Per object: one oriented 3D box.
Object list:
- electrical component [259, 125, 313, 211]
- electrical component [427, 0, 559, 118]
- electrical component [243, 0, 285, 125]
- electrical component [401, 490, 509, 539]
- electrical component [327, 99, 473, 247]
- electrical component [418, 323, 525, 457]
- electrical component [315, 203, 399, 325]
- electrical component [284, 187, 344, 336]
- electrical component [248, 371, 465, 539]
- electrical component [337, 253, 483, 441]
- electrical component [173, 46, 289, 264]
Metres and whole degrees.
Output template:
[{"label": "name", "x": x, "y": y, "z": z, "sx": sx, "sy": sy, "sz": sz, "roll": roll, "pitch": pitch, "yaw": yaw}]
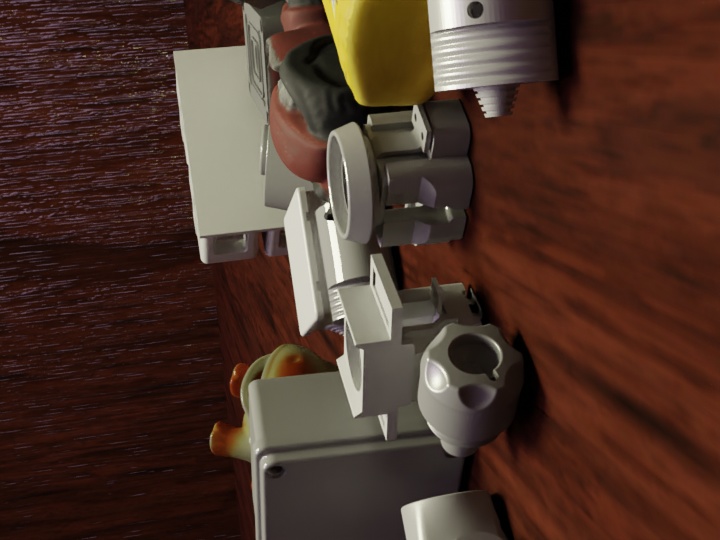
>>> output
[{"label": "electrical component", "x": -0.047, "y": -0.092, "z": 0.855, "sx": 0.099, "sy": 0.064, "sz": 0.099, "roll": -175, "pitch": 90, "yaw": -87}, {"label": "electrical component", "x": 0.045, "y": -0.094, "z": 0.371, "sx": 0.043, "sy": 0.043, "sz": 0.081, "roll": -151, "pitch": 55, "yaw": -77}, {"label": "electrical component", "x": -0.047, "y": -0.154, "z": 0.773, "sx": 0.113, "sy": 0.057, "sz": 0.078, "roll": -121, "pitch": 26, "yaw": -65}, {"label": "electrical component", "x": 0.050, "y": 0.139, "z": 0.485, "sx": 0.079, "sy": 0.044, "sz": 0.077, "roll": 111, "pitch": 150, "yaw": -68}, {"label": "electrical component", "x": 0.017, "y": -0.043, "z": 0.511, "sx": 0.078, "sy": 0.057, "sz": 0.058, "roll": 96, "pitch": 163, "yaw": -49}, {"label": "electrical component", "x": 0.046, "y": 0.055, "z": 0.460, "sx": 0.062, "sy": 0.043, "sz": 0.043, "roll": 93, "pitch": 165, "yaw": -46}, {"label": "electrical component", "x": 0.000, "y": 0.000, "z": 0.661, "sx": 0.043, "sy": 0.043, "sz": 0.081, "roll": 118, "pitch": 143, "yaw": -72}, {"label": "electrical component", "x": -0.018, "y": -0.006, "z": 0.737, "sx": 0.099, "sy": 0.048, "sz": 0.099, "roll": 130, "pitch": 132, "yaw": -75}, {"label": "electrical component", "x": -0.004, "y": 0.107, "z": 0.577, "sx": 0.056, "sy": 0.109, "sz": 0.108, "roll": -104, "pitch": 13, "yaw": -46}, {"label": "electrical component", "x": 0.024, "y": 0.036, "z": 0.507, "sx": 0.042, "sy": 0.064, "sz": 0.081, "roll": -108, "pitch": 16, "yaw": -51}, {"label": "electrical component", "x": -0.099, "y": -0.103, "z": 0.944, "sx": 0.060, "sy": 0.105, "sz": 0.186, "roll": 105, "pitch": 156, "yaw": -63}]
